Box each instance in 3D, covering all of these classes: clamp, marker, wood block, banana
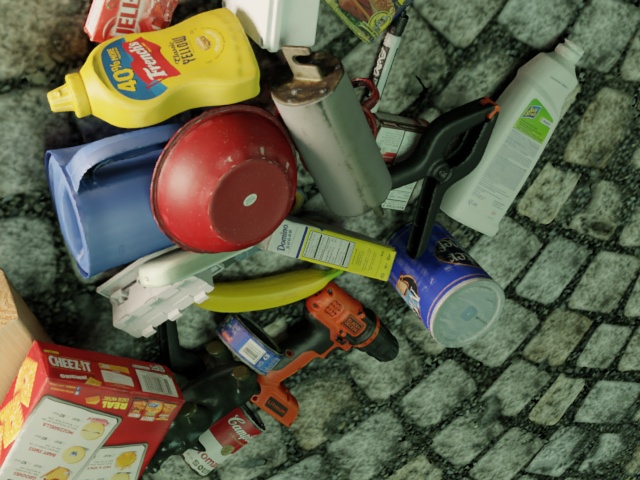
[{"bbox_3d":[-0.197,0.163,1.294,0.120,0.039,0.171,-34,131,-7],"label":"clamp"},{"bbox_3d":[0.073,-0.200,1.189,0.020,0.020,0.121,2,122,-30],"label":"marker"},{"bbox_3d":[0.124,-0.085,1.238,0.164,0.036,0.210,26,105,-44],"label":"clamp"},{"bbox_3d":[-0.332,0.145,1.172,0.090,0.090,0.206,-29,133,-7],"label":"wood block"},{"bbox_3d":[-0.072,0.058,1.280,0.197,0.037,0.070,-11,149,-22],"label":"banana"}]

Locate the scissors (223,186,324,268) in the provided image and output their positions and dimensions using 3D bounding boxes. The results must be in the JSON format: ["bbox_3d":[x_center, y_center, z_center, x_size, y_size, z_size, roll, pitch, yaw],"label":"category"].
[{"bbox_3d":[-0.089,-0.004,1.247,0.201,0.016,0.096,-19,129,-17],"label":"scissors"}]

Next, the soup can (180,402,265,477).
[{"bbox_3d":[-0.131,0.249,1.378,0.102,0.068,0.068,-37,133,1],"label":"soup can"}]

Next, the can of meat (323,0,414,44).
[{"bbox_3d":[0.046,-0.264,1.102,0.084,0.057,0.102,-44,132,10],"label":"can of meat"}]

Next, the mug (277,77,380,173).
[{"bbox_3d":[0.013,-0.134,1.161,0.117,0.082,0.093,-41,133,4],"label":"mug"}]

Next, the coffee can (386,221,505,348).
[{"bbox_3d":[0.151,0.052,1.339,0.102,0.140,0.103,-15,129,-19],"label":"coffee can"}]

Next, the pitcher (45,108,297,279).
[{"bbox_3d":[-0.149,-0.062,1.091,0.242,0.149,0.145,-19,110,-21],"label":"pitcher"}]

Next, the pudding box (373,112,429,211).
[{"bbox_3d":[0.078,-0.092,1.261,0.089,0.039,0.114,5,122,-33],"label":"pudding box"}]

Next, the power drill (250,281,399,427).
[{"bbox_3d":[-0.002,0.154,1.388,0.188,0.057,0.184,-45,129,4],"label":"power drill"}]

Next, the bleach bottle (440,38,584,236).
[{"bbox_3d":[0.242,-0.130,1.309,0.102,0.068,0.251,22,108,-40],"label":"bleach bottle"}]

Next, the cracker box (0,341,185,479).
[{"bbox_3d":[-0.270,0.220,1.153,0.163,0.072,0.214,16,116,-36],"label":"cracker box"}]

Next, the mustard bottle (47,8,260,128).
[{"bbox_3d":[-0.159,-0.154,1.000,0.191,0.096,0.058,-18,153,-13],"label":"mustard bottle"}]

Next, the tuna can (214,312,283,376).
[{"bbox_3d":[-0.085,0.124,1.296,0.034,0.086,0.086,-48,132,3],"label":"tuna can"}]

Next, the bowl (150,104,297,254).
[{"bbox_3d":[-0.080,-0.047,1.035,0.161,0.055,0.162,-17,125,-26],"label":"bowl"}]

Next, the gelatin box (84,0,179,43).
[{"bbox_3d":[-0.176,-0.227,1.022,0.073,0.030,0.089,8,119,-33],"label":"gelatin box"}]

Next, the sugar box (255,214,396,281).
[{"bbox_3d":[-0.008,0.002,1.218,0.175,0.093,0.048,12,96,-35],"label":"sugar box"}]
